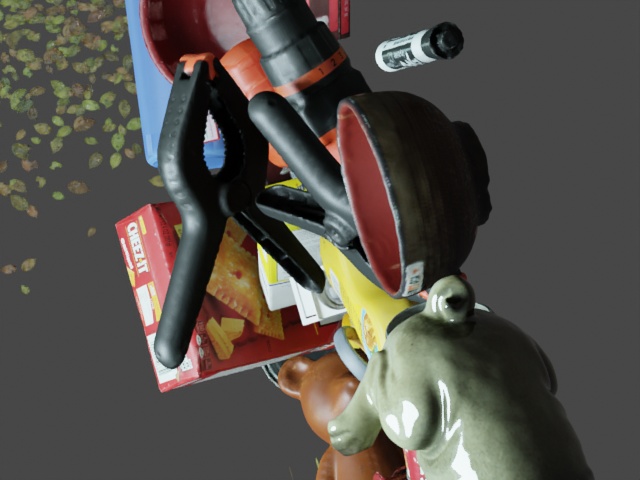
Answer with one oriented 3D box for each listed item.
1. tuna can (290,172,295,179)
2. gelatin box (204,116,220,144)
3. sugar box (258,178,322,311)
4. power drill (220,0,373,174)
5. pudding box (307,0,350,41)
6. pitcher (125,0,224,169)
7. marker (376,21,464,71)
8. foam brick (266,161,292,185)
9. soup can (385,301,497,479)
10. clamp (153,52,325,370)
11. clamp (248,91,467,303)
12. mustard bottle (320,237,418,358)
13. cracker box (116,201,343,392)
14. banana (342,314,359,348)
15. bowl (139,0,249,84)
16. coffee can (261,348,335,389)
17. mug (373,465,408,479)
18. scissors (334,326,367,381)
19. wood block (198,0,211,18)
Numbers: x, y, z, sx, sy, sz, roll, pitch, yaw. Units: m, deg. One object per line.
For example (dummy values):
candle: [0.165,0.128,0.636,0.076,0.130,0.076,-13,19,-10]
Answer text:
tuna can: [-0.011,-0.083,0.990,0.086,0.033,0.086,165,90,-81]
gelatin box: [-0.119,-0.142,0.978,0.073,0.030,0.089,-115,13,-52]
sugar box: [-0.006,0.001,0.911,0.176,0.093,0.048,97,157,-67]
power drill: [-0.020,-0.108,0.756,0.184,0.057,0.188,59,171,-17]
pudding box: [-0.012,-0.208,0.763,0.090,0.039,0.113,90,162,-59]
pitcher: [-0.127,-0.198,1.104,0.145,0.149,0.243,166,99,-72]
marker: [0.054,-0.106,0.591,0.121,0.020,0.020,-152,47,-78]
foam brick: [-0.039,-0.071,1.124,0.078,0.051,0.053,100,152,-71]
soup can: [0.078,0.094,0.627,0.068,0.068,0.102,-123,20,-64]
clamp: [-0.061,-0.029,0.762,0.036,0.164,0.210,5,104,41]
clamp: [0.016,-0.012,0.686,0.171,0.039,0.120,44,163,13]
mustard bottle: [0.055,0.067,0.752,0.096,0.058,0.192,75,173,-46]
cracker box: [-0.072,0.040,1.022,0.072,0.213,0.164,-25,79,46]
banana: [0.055,0.161,0.989,0.070,0.037,0.198,156,98,-80]
bowl: [-0.067,-0.191,0.885,0.055,0.162,0.162,-27,-77,-67]
coffee can: [-0.026,0.109,1.189,0.140,0.102,0.103,-161,56,-79]
mug: [0.084,0.178,0.688,0.117,0.081,0.093,-127,24,-68]
scissors: [0.065,0.131,0.781,0.096,0.016,0.202,26,-154,-34]
wood block: [-0.078,-0.235,0.968,0.091,0.090,0.206,-125,21,-69]
